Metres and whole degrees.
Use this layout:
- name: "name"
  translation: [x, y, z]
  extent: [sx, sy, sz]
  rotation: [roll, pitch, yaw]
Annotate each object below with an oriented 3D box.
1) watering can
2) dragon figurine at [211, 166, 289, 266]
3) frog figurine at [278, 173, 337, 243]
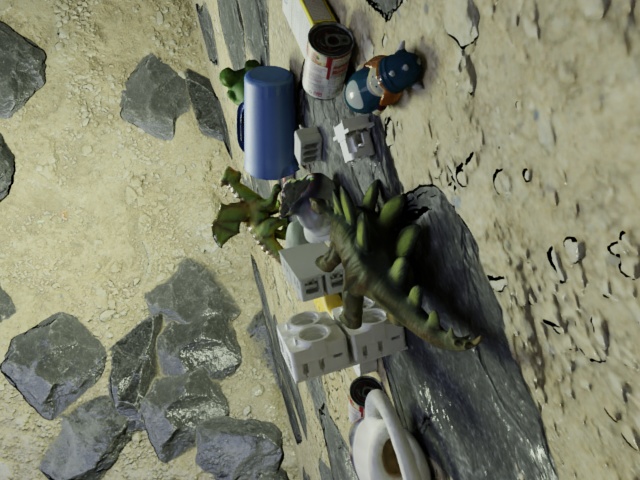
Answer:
- name: "watering can"
  translation: [0.133, 0.426, 0.864]
  extent: [0.221, 0.104, 0.351]
  rotation: [120, 135, -72]
- name: "dragon figurine"
  translation: [-0.215, -0.038, 1.591]
  extent: [0.121, 0.244, 0.412]
  rotation: [151, 107, -71]
- name: "frog figurine"
  translation: [0.003, -0.051, 1.013]
  extent: [0.157, 0.122, 0.140]
  rotation: [42, -169, -32]
